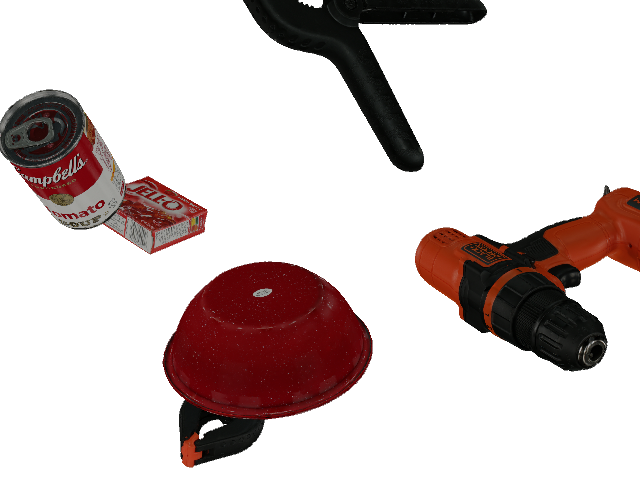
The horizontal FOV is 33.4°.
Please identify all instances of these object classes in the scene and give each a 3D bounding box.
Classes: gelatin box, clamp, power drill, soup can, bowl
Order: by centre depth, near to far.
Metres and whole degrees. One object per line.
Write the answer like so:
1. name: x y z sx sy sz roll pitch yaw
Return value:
1. power drill: 0.187 0.022 0.759 0.187 0.057 0.185 -14 28 -24
2. clamp: 0.016 -0.152 0.767 0.209 0.164 0.036 25 -28 -15
3. bowl: -0.041 0.062 0.807 0.162 0.055 0.162 -3 31 2
4. soup can: -0.199 -0.061 0.830 0.068 0.068 0.102 0 -27 10
5. clamp: -0.087 0.150 1.021 0.120 0.039 0.171 20 32 31
6. gelatin box: -0.168 -0.027 1.049 0.089 0.030 0.073 30 35 31
